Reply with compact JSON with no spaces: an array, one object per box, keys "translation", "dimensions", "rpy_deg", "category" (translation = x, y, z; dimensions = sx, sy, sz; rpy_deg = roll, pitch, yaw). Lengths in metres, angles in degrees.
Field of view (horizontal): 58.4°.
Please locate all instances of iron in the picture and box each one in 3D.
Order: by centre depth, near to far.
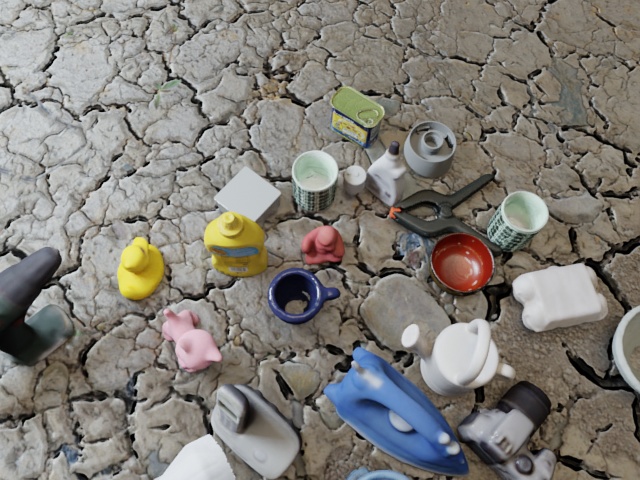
[{"translation":[0.135,0.269,0.867],"dimensions":[0.258,0.141,0.119],"rpy_deg":[36,71,12],"category":"iron"}]

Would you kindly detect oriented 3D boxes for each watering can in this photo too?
[{"translation":[0.213,0.179,0.878],"dimensions":[0.173,0.194,0.101],"rpy_deg":[-2,68,-3],"category":"watering can"}]

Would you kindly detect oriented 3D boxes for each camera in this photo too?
[{"translation":[0.310,0.296,0.884],"dimensions":[0.143,0.101,0.137],"rpy_deg":[43,73,14],"category":"camera"}]

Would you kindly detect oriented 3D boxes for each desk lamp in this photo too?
[{"translation":[-0.201,0.364,0.777],"dimensions":[0.203,0.213,0.118],"rpy_deg":[-26,71,-12],"category":"desk lamp"}]

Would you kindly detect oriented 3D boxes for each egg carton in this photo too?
[{"translation":[0.412,0.098,0.986],"dimensions":[0.150,0.069,0.107],"rpy_deg":[-11,69,-6],"category":"egg carton"}]

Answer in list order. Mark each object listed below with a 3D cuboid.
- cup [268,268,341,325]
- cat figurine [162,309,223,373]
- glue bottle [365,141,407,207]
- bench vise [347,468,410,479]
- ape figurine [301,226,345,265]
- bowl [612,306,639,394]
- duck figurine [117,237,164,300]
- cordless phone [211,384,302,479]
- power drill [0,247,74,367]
[{"translation":[-0.026,0.102,0.954],"dimensions":[0.118,0.095,0.091],"rpy_deg":[-5,68,-4],"category":"cup"},{"translation":[-0.207,0.160,0.911],"dimensions":[0.067,0.118,0.127],"rpy_deg":[-37,73,-15],"category":"cat figurine"},{"translation":[0.122,-0.124,1.010],"dimensions":[0.078,0.173,0.037],"rpy_deg":[41,72,14],"category":"glue bottle"},{"translation":[0.120,0.397,0.772],"dimensions":[0.207,0.220,0.122],"rpy_deg":[34,71,11],"category":"bench vise"},{"translation":[0.009,0.004,0.997],"dimensions":[0.077,0.092,0.076],"rpy_deg":[31,70,10],"category":"ape figurine"},{"translation":[0.557,0.193,0.950],"dimensions":[0.167,0.075,0.167],"rpy_deg":[1,68,-2],"category":"bowl"},{"translation":[-0.311,0.045,0.972],"dimensions":[0.077,0.086,0.104],"rpy_deg":[11,68,3],"category":"duck figurine"},{"translation":[-0.096,0.273,0.833],"dimensions":[0.147,0.185,0.094],"rpy_deg":[36,71,12],"category":"cordless phone"},{"translation":[-0.461,0.118,0.870],"dimensions":[0.230,0.208,0.075],"rpy_deg":[-41,74,-16],"category":"power drill"}]
